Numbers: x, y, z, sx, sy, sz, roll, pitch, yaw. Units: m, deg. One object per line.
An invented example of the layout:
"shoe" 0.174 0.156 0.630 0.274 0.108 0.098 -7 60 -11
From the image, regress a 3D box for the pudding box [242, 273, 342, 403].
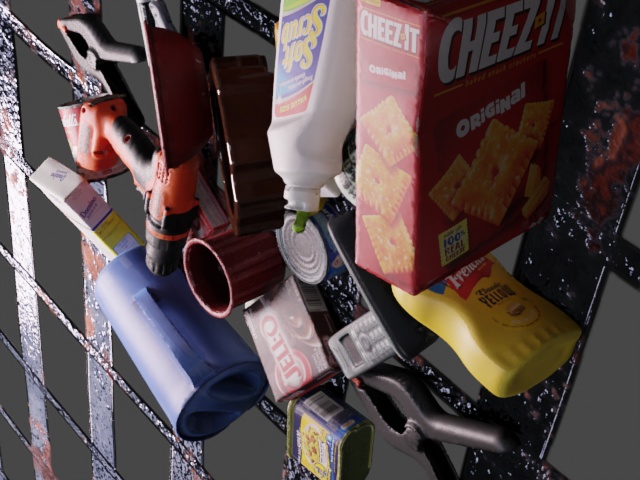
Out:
"pudding box" -0.026 0.104 1.135 0.090 0.039 0.113 -37 64 35

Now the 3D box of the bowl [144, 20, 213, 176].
"bowl" -0.144 -0.149 1.103 0.162 0.055 0.162 171 90 -82

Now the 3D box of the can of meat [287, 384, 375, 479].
"can of meat" 0.012 0.220 1.177 0.084 0.057 0.102 33 135 37

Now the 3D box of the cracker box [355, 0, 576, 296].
"cracker box" 0.105 -0.088 0.764 0.072 0.163 0.214 30 133 39

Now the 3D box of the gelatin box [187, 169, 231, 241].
"gelatin box" -0.149 -0.035 1.268 0.089 0.030 0.073 58 145 12

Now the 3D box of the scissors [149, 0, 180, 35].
"scissors" -0.181 -0.244 1.168 0.096 0.016 0.201 0 120 58

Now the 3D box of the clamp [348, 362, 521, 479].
"clamp" 0.107 0.183 1.039 0.210 0.036 0.165 46 141 28

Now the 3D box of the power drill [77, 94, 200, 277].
"power drill" -0.214 -0.070 1.260 0.188 0.057 0.185 42 134 28

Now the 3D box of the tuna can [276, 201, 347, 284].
"tuna can" -0.007 0.001 1.090 0.086 0.033 0.086 32 134 40

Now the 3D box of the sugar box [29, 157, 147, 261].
"sugar box" -0.291 -0.028 1.386 0.093 0.048 0.176 29 160 41

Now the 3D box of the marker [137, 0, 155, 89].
"marker" -0.192 -0.228 1.220 0.020 0.020 0.121 21 125 47

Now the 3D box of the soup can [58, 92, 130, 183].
"soup can" -0.288 -0.131 1.368 0.069 0.068 0.102 7 116 52

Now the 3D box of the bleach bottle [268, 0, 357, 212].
"bleach bottle" 0.006 -0.147 0.881 0.103 0.067 0.251 18 104 50

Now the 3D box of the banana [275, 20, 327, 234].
"banana" -0.014 -0.109 1.008 0.037 0.069 0.198 -5 101 10

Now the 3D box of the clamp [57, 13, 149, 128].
"clamp" -0.263 -0.215 1.311 0.172 0.039 0.120 40 135 33

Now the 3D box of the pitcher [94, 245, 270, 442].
"pitcher" -0.181 0.115 1.313 0.243 0.144 0.149 48 128 31

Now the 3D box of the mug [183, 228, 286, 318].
"mug" -0.100 0.025 1.189 0.117 0.081 0.093 27 130 44

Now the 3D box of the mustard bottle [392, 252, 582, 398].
"mustard bottle" 0.117 0.043 0.887 0.192 0.096 0.058 43 141 31
